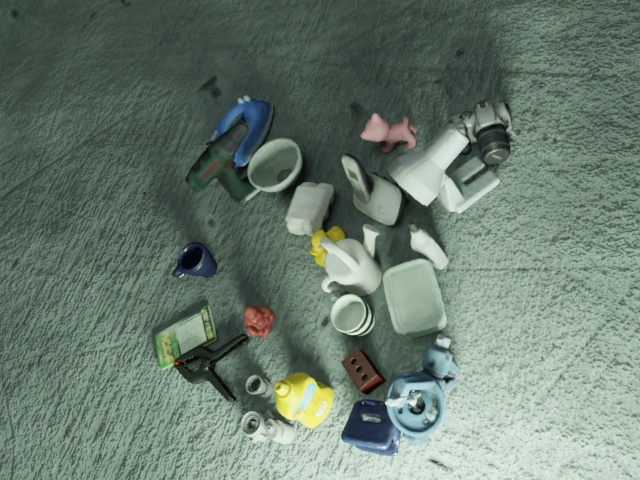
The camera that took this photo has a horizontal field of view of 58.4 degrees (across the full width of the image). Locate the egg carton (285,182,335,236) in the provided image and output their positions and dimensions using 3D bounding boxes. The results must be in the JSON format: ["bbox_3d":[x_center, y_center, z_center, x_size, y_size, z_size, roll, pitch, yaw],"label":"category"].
[{"bbox_3d":[-0.025,-0.081,1.480,0.107,0.070,0.150,7,68,30],"label":"egg carton"}]

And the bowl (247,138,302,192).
[{"bbox_3d":[-0.112,-0.195,1.585,0.167,0.075,0.167,-12,59,22],"label":"bowl"}]

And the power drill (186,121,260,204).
[{"bbox_3d":[-0.243,-0.198,1.570,0.229,0.209,0.075,-39,53,4],"label":"power drill"}]

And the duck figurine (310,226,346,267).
[{"bbox_3d":[0.013,0.005,1.404,0.077,0.086,0.105,27,79,35],"label":"duck figurine"}]

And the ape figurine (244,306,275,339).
[{"bbox_3d":[-0.154,0.189,1.387,0.078,0.092,0.076,-32,54,8],"label":"ape figurine"}]

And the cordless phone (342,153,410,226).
[{"bbox_3d":[0.123,-0.125,1.355,0.147,0.186,0.094,29,80,36],"label":"cordless phone"}]

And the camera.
[{"bbox_3d":[0.381,-0.247,1.340,0.143,0.101,0.137,-16,58,19],"label":"camera"}]

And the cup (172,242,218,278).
[{"bbox_3d":[-0.330,0.073,1.540,0.118,0.095,0.091,-41,53,2],"label":"cup"}]

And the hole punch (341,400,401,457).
[{"bbox_3d":[0.105,0.373,1.153,0.108,0.091,0.101,1,65,28],"label":"hole punch"}]

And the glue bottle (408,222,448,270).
[{"bbox_3d":[0.224,0.005,1.240,0.077,0.174,0.037,33,82,36],"label":"glue bottle"}]

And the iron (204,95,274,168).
[{"bbox_3d":[-0.238,-0.338,1.685,0.118,0.142,0.258,22,76,34],"label":"iron"}]

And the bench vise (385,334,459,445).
[{"bbox_3d":[0.181,0.271,1.089,0.121,0.220,0.207,-3,63,26],"label":"bench vise"}]

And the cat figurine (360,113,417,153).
[{"bbox_3d":[0.171,-0.281,1.457,0.127,0.118,0.067,-12,59,22],"label":"cat figurine"}]

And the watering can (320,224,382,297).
[{"bbox_3d":[0.064,0.041,1.290,0.100,0.195,0.173,15,72,33],"label":"watering can"}]

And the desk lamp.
[{"bbox_3d":[0.272,-0.151,1.274,0.203,0.214,0.117,-38,53,5],"label":"desk lamp"}]
